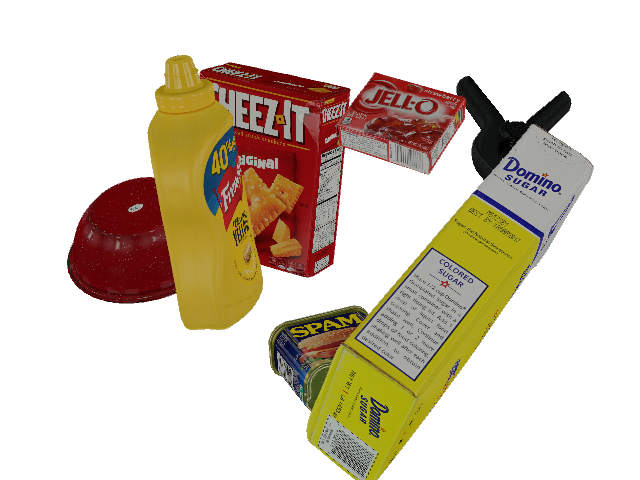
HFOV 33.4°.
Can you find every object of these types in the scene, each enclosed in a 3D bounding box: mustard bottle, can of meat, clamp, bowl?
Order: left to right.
[{"bbox_3d":[-0.173,-0.013,1.035,0.162,0.055,0.162,-6,40,5],"label":"bowl"},{"bbox_3d":[-0.085,-0.038,0.769,0.058,0.191,0.096,-1,25,16],"label":"mustard bottle"},{"bbox_3d":[0.016,0.108,0.957,0.102,0.057,0.084,-12,26,-20],"label":"can of meat"},{"bbox_3d":[0.185,-0.108,1.087,0.120,0.039,0.171,12,45,13],"label":"clamp"}]

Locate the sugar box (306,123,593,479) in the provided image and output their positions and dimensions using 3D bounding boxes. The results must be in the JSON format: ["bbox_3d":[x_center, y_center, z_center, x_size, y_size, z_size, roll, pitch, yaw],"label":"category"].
[{"bbox_3d":[0.065,0.029,0.516,0.048,0.093,0.176,37,55,14],"label":"sugar box"}]

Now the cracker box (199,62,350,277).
[{"bbox_3d":[-0.061,-0.080,1.217,0.164,0.214,0.072,16,25,25],"label":"cracker box"}]

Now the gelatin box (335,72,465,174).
[{"bbox_3d":[0.069,-0.102,0.909,0.089,0.073,0.030,21,-35,22],"label":"gelatin box"}]
